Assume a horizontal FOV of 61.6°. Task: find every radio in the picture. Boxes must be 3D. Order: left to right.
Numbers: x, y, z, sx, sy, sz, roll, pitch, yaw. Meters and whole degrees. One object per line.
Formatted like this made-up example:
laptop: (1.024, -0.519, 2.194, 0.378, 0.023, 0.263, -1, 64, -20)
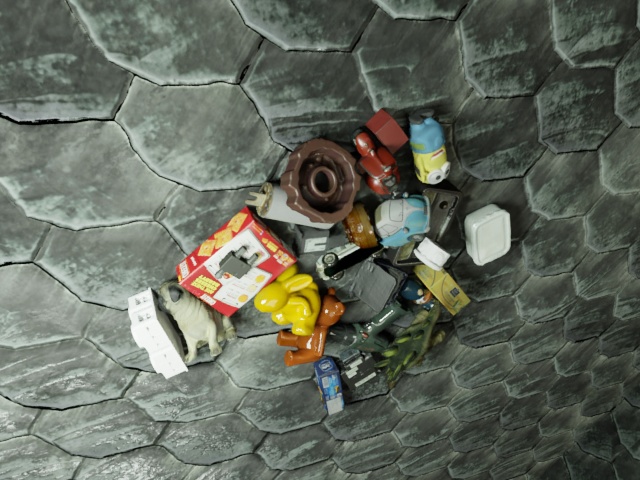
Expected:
radio: (0.257, -0.043, 1.346, 0.131, 0.073, 0.229, 2, 125, -26)

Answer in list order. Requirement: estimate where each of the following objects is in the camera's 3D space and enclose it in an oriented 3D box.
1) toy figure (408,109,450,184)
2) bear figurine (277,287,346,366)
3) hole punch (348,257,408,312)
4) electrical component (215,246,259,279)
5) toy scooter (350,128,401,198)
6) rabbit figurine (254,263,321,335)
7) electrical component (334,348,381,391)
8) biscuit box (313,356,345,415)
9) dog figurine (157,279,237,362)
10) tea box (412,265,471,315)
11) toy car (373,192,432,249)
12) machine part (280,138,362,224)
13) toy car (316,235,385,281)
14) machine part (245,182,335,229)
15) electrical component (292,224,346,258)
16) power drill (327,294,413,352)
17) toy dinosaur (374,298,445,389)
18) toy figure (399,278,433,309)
toy figure: (0.244, -0.209, 1.212, 0.082, 0.089, 0.179, -20, 123, 6)
bear figurine: (-0.019, 0.219, 1.381, 0.132, 0.120, 0.195, 5, 120, -25)
hole punch: (0.154, 0.111, 1.396, 0.092, 0.116, 0.142, -12, 132, -54)
electrical component: (-0.179, 0.055, 1.145, 0.094, 0.021, 0.063, -45, 129, 10)
toy scooter: (0.133, -0.151, 1.163, 0.075, 0.135, 0.183, -36, 133, 0)
rabbit figurine: (-0.075, 0.142, 1.283, 0.173, 0.122, 0.162, 20, 103, -44)
electrical component: (0.109, 0.372, 1.599, 0.115, 0.058, 0.134, -30, 132, -5)
biscuit box: (0.029, 0.436, 1.605, 0.059, 0.063, 0.202, -19, 130, -12)
dog figurine: (-0.280, 0.159, 1.237, 0.121, 0.172, 0.190, -20, 101, 9)
tea box: (0.340, 0.126, 1.500, 0.068, 0.098, 0.169, -41, 130, 6)
toy car: (0.175, -0.048, 1.230, 0.103, 0.109, 0.162, 21, 152, -27)
machine part: (0.002, -0.122, 1.123, 0.179, 0.056, 0.179, -1, 91, -31)
toy car: (0.081, 0.033, 1.332, 0.202, 0.056, 0.073, -29, 138, -3)
machine part: (-0.047, -0.074, 1.172, 0.243, 0.079, 0.079, 10, 119, -30)
electrical component: (-0.003, -0.004, 1.266, 0.119, 0.048, 0.074, -10, 128, -20)
power drill: (0.146, 0.227, 1.494, 0.231, 0.086, 0.207, 32, 103, -41)
toy dinosaur: (0.262, 0.292, 1.512, 0.198, 0.105, 0.470, -30, 148, -42)
toy figure: (0.277, 0.152, 1.510, 0.154, 0.064, 0.058, 31, 105, -39)
